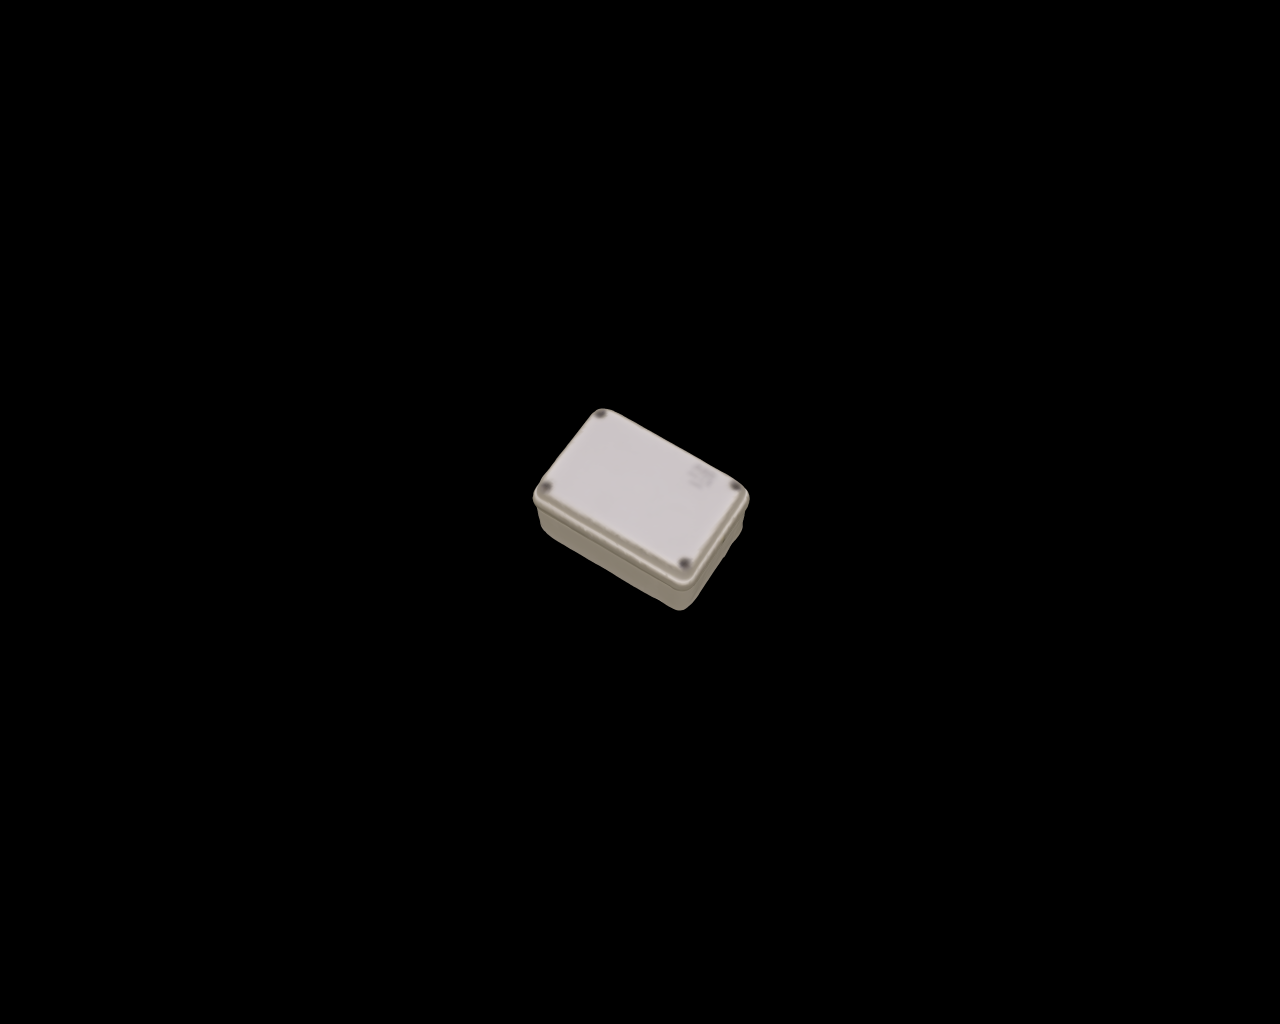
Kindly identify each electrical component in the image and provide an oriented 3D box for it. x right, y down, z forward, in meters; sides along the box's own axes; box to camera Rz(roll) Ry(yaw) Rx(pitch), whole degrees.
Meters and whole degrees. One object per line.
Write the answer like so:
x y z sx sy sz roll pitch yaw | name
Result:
0.001 -0.003 0.650 0.113 0.078 0.057 30 -23 14 | electrical component
